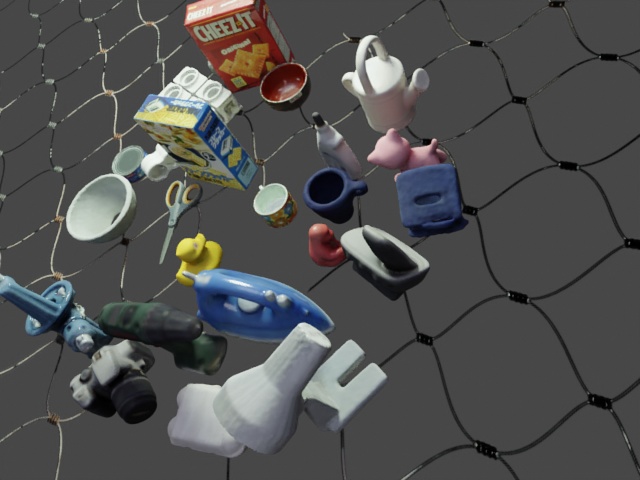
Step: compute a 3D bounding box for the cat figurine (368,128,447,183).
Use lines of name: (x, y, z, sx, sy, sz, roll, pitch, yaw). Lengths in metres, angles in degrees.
cat figurine: (0.155, -0.155, 1.027, 0.127, 0.118, 0.067, -5, 61, 20)

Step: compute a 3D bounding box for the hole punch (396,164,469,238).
hole punch: (0.190, -0.066, 0.979, 0.108, 0.091, 0.101, -10, 59, 18)

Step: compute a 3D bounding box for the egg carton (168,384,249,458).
egg carton: (-0.176, 0.295, 0.943, 0.150, 0.070, 0.107, 2, 63, 24)

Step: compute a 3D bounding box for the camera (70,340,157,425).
camera: (-0.361, 0.265, 1.018, 0.143, 0.101, 0.136, -41, 55, -2)

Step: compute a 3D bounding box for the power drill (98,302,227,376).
power drill: (-0.247, 0.161, 0.963, 0.228, 0.209, 0.076, 4, 65, 25)

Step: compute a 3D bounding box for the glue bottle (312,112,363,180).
glue bottle: (0.022, -0.178, 1.061, 0.077, 0.174, 0.037, 30, 77, 33)

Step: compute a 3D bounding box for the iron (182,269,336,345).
iron: (-0.110, 0.102, 0.979, 0.257, 0.142, 0.119, 8, 66, 26)

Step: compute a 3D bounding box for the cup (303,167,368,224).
cup: (0.039, -0.074, 1.044, 0.117, 0.095, 0.091, -7, 60, 19)

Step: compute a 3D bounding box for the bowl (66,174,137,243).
bowl: (-0.464, -0.057, 1.258, 0.167, 0.075, 0.167, -10, 59, 18)

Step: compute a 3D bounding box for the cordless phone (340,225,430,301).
cordless phone: (0.090, 0.007, 0.922, 0.147, 0.185, 0.094, 34, 79, 34)

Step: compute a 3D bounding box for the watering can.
watering can: (0.120, -0.299, 1.075, 0.172, 0.195, 0.101, -7, 60, 19)

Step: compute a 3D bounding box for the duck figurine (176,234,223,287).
duck figurine: (-0.247, 0.034, 1.109, 0.077, 0.086, 0.105, 31, 78, 33)

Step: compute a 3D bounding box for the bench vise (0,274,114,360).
bench vise: (-0.499, 0.129, 1.080, 0.206, 0.220, 0.121, 10, 67, 27)

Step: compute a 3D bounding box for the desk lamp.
desk lamp: (-0.028, 0.214, 0.838, 0.203, 0.214, 0.117, -44, 55, -5)

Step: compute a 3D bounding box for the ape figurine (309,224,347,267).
ape figurine: (0.009, 0.004, 1.015, 0.076, 0.092, 0.077, -24, 56, 9)
